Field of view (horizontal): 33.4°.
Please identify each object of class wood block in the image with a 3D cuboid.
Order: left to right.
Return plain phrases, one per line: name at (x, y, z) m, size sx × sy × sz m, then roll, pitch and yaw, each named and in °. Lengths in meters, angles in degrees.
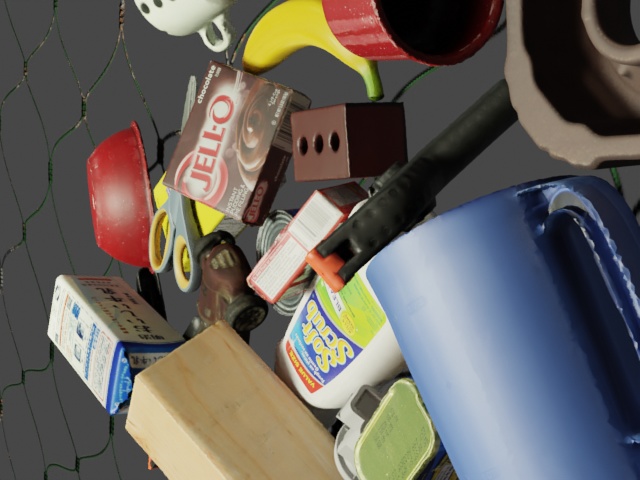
wood block at (-0.045, 0.174, 0.806) m, size 0.206 × 0.090 × 0.091 m, roll 45°, pitch 146°, yaw 18°

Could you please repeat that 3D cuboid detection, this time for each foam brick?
foam brick at (0.020, -0.070, 0.762) m, size 0.078 × 0.051 × 0.053 m, roll 0°, pitch 95°, yaw 59°

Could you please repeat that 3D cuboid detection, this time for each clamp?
clamp at (-0.154, 0.144, 1.109) m, size 0.165 × 0.036 × 0.210 m, roll 18°, pitch 107°, yaw 58°
clamp at (0.048, -0.025, 0.639) m, size 0.039 × 0.171 × 0.120 m, roll 47°, pitch 152°, yaw 6°

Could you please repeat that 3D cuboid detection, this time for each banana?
banana at (-0.011, -0.151, 0.808) m, size 0.198 × 0.037 × 0.070 m, roll 25°, pitch 107°, yaw 58°

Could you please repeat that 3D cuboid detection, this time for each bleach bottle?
bleach bottle at (0.022, 0.077, 0.779) m, size 0.103 × 0.068 × 0.251 m, roll 62°, pitch 146°, yaw 25°

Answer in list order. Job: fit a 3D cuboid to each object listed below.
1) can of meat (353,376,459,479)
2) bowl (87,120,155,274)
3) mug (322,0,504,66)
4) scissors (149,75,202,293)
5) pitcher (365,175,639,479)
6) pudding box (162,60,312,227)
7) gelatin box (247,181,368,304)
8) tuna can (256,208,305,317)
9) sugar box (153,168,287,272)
can of meat at (0.078, 0.123, 0.669) m, size 0.057 × 0.083 × 0.102 m, roll 61°, pitch 143°, yaw 34°
bowl at (-0.208, -0.041, 1.106) m, size 0.162 × 0.055 × 0.162 m, roll 173°, pitch 90°, yaw -76°
mug at (0.058, -0.163, 0.659) m, size 0.082 × 0.093 × 0.117 m, roll 14°, pitch 77°, yaw 63°
scissors at (-0.115, -0.036, 0.941) m, size 0.096 × 0.016 × 0.202 m, roll 54°, pitch 138°, yaw 33°
pitcher at (0.128, 0.093, 0.540) m, size 0.145 × 0.149 × 0.243 m, roll -26°, pitch 72°, yaw 16°
pudding box at (-0.067, -0.078, 0.859) m, size 0.090 × 0.039 × 0.113 m, roll 24°, pitch 92°, yaw 31°
gelatin box at (-0.005, 0.001, 0.767) m, size 0.030 × 0.073 × 0.089 m, roll 43°, pitch 111°, yaw 12°
tuna can at (-0.017, 0.017, 0.857) m, size 0.086 × 0.033 × 0.086 m, roll 18°, pitch 111°, yaw 57°
sugar box at (-0.096, -0.049, 0.966) m, size 0.176 × 0.048 × 0.093 m, roll -48°, pitch 55°, yaw 53°
